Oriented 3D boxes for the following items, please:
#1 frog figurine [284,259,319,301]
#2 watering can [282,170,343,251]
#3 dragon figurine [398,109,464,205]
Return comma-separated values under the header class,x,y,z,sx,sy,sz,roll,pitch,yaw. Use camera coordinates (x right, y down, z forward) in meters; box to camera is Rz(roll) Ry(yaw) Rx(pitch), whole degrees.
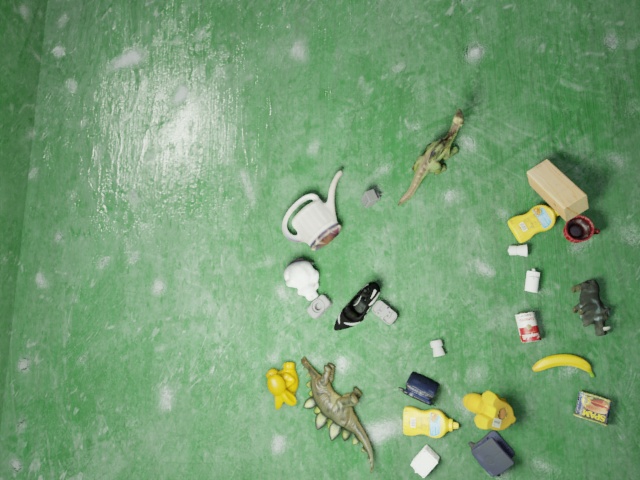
class,x,y,z,sx,sy,sz,roll,pitch,yaw
frog figurine,-0.069,0.161,2.033,0.137,0.120,0.162,-11,65,-6
watering can,0.006,-0.104,2.068,0.346,0.103,0.227,-40,73,6
dragon figurine,0.417,-0.308,1.928,0.123,0.241,0.411,34,88,13
